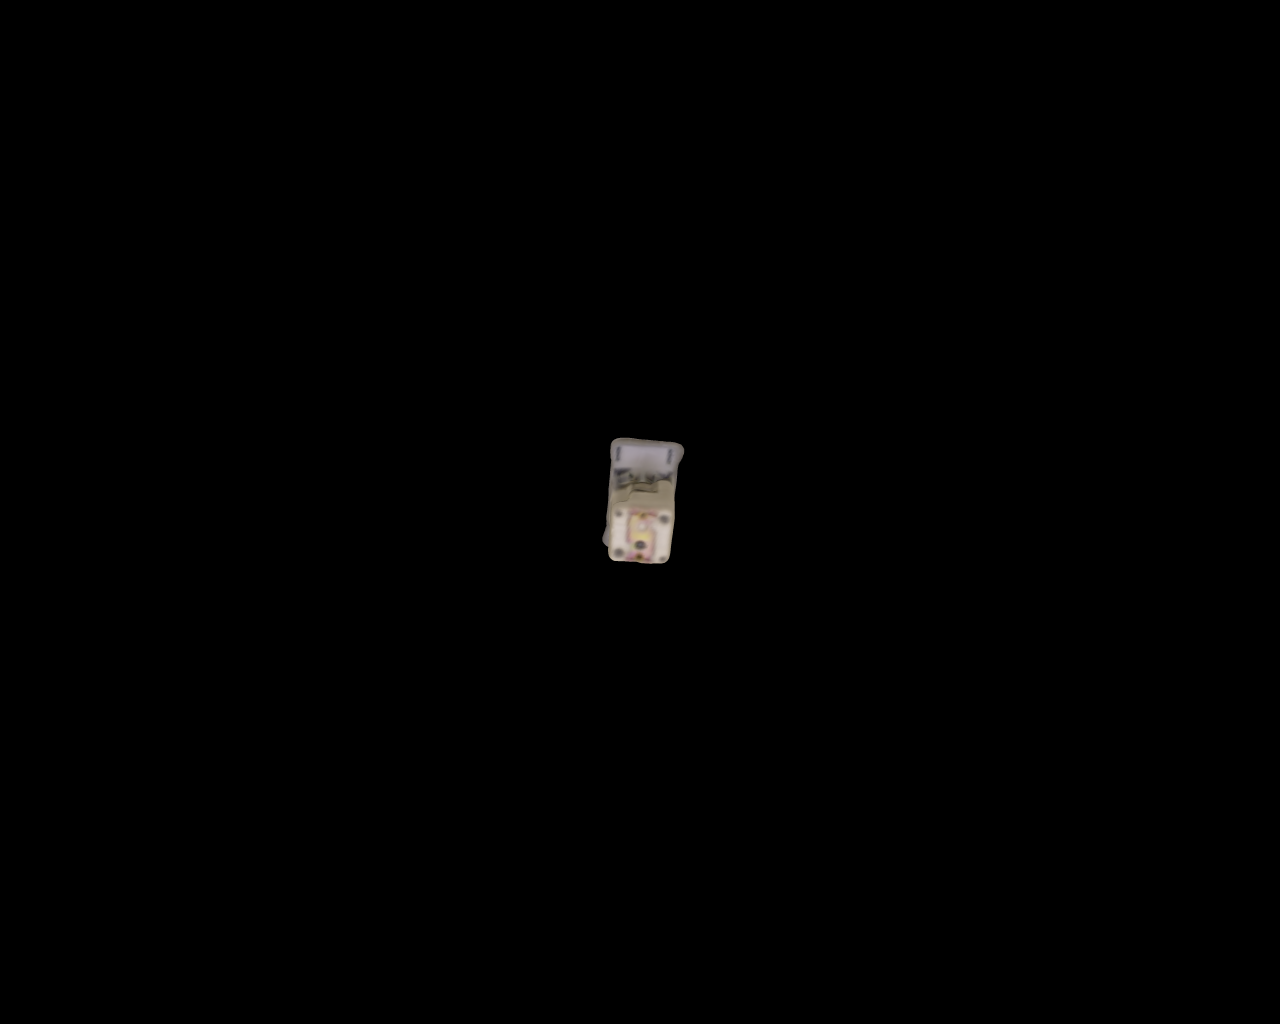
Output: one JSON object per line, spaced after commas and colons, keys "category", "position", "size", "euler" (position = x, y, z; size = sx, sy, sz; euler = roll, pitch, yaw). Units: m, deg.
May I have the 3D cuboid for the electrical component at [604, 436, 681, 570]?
{"category": "electrical component", "position": [0.001, -0.003, 0.650], "size": [0.042, 0.080, 0.064], "euler": [3, 36, -2]}
